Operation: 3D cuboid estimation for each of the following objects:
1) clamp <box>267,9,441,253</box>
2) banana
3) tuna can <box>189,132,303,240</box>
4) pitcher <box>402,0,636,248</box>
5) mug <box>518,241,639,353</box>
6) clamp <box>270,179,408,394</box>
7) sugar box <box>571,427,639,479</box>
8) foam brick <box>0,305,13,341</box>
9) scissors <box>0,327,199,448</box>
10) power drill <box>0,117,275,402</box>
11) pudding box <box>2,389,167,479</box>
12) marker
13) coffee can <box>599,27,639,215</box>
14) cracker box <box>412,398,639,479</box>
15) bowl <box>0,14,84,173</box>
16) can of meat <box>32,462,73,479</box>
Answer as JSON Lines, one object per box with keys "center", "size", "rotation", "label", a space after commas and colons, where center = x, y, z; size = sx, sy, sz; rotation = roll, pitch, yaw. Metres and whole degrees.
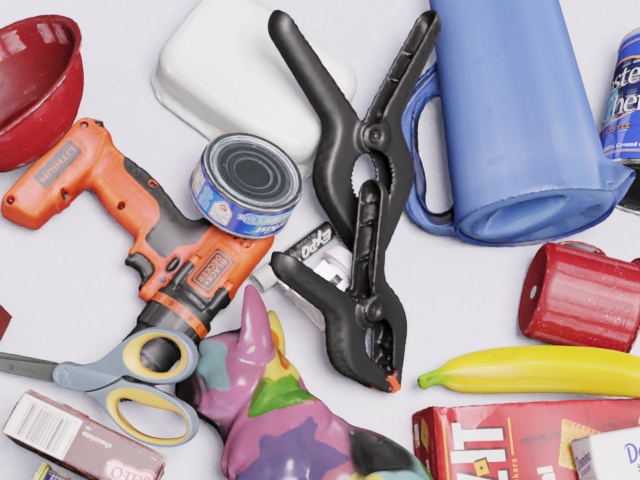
{"center": [0.043, -0.091, 0.873], "size": [0.164, 0.036, 0.210], "rotation": [-16, 103, -31], "label": "clamp"}
{"center": [0.181, 0.108, 0.845], "size": [0.198, 0.069, 0.037], "rotation": [-4, 108, 19], "label": "banana"}
{"center": [-0.057, -0.044, 0.836], "size": [0.086, 0.034, 0.086], "rotation": [16, 45, -17], "label": "tuna can"}
{"center": [0.152, -0.121, 0.908], "size": [0.149, 0.145, 0.243], "rotation": [1, 68, -23], "label": "pitcher"}
{"center": [0.216, 0.042, 0.887], "size": [0.081, 0.093, 0.117], "rotation": [15, 44, -1], "label": "mug"}
{"center": [0.021, 0.051, 0.817], "size": [0.120, 0.039, 0.171], "rotation": [-26, 112, -32], "label": "clamp"}
{"center": [0.249, 0.224, 0.776], "size": [0.093, 0.048, 0.176], "rotation": [-6, 72, -11], "label": "sugar box"}
{"center": [-0.279, 0.056, 0.790], "size": [0.078, 0.053, 0.051], "rotation": [21, 68, 15], "label": "foam brick"}
{"center": [-0.174, 0.085, 0.789], "size": [0.202, 0.016, 0.096], "rotation": [25, 99, 13], "label": "scissors"}
{"center": [-0.155, 0.009, 0.840], "size": [0.187, 0.057, 0.184], "rotation": [39, 68, 1], "label": "power drill"}
{"center": [-0.167, 0.152, 0.772], "size": [0.113, 0.090, 0.039], "rotation": [28, 71, -1], "label": "pudding box"}
{"center": [-0.006, 0.001, 0.888], "size": [0.121, 0.020, 0.020], "rotation": [-37, 83, -19], "label": "marker"}
{"center": [0.300, -0.104, 0.935], "size": [0.102, 0.103, 0.140], "rotation": [20, 70, -4], "label": "coffee can"}
{"center": [0.188, 0.208, 0.831], "size": [0.213, 0.072, 0.164], "rotation": [0, 73, -11], "label": "cracker box"}
{"center": [-0.242, -0.104, 0.833], "size": [0.162, 0.055, 0.162], "rotation": [-18, 42, 16], "label": "bowl"}
{"center": [-0.169, 0.201, 0.751], "size": [0.084, 0.102, 0.057], "rotation": [26, 73, -5], "label": "can of meat"}
